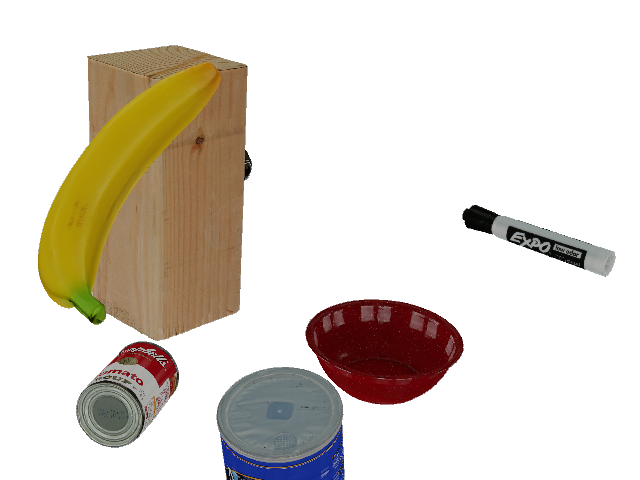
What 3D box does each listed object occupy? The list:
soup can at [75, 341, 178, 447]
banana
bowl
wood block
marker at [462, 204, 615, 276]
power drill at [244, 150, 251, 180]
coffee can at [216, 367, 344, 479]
[{"bbox_3d":[-0.184,0.146,1.021,0.068,0.068,0.102,0,16,12],"label":"soup can"},{"bbox_3d":[-0.119,-0.032,0.630,0.070,0.197,0.037,7,-35,17],"label":"banana"},{"bbox_3d":[0.064,0.121,1.100,0.162,0.055,0.162,2,25,-1],"label":"bowl"},{"bbox_3d":[-0.120,-0.040,0.840,0.090,0.206,0.090,22,28,38],"label":"wood block"},{"bbox_3d":[0.157,-0.002,0.785,0.121,0.020,0.020,22,13,35],"label":"marker"},{"bbox_3d":[-0.145,-0.044,1.108,0.185,0.188,0.057,28,37,33],"label":"power drill"},{"bbox_3d":[-0.030,0.193,0.901,0.103,0.140,0.103,-2,36,1],"label":"coffee can"}]
